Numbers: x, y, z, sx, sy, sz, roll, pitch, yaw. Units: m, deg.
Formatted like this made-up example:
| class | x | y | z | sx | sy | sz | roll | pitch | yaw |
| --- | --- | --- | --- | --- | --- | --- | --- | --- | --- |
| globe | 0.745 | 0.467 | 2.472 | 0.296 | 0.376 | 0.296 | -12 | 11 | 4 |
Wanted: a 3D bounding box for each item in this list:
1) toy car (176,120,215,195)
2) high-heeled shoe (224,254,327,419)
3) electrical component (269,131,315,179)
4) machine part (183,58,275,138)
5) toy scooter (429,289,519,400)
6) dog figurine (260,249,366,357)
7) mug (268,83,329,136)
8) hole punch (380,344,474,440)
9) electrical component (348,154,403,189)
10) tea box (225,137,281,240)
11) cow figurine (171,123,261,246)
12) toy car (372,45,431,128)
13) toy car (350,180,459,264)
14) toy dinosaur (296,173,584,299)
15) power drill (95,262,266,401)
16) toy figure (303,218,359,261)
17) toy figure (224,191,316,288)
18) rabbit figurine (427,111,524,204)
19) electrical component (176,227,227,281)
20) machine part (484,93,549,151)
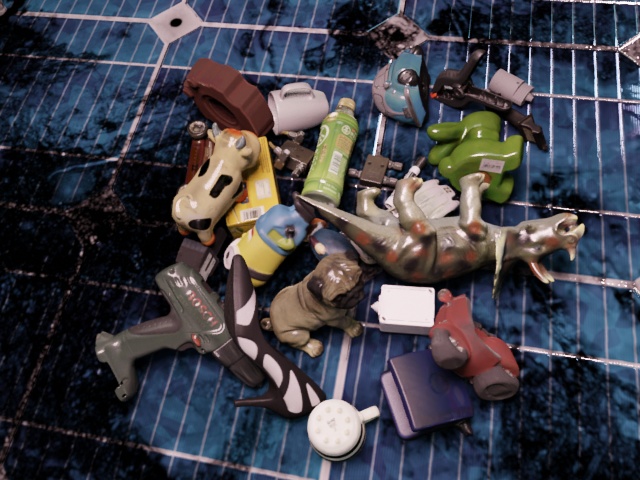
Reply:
| class | x | y | z | sx | sy | sz | roll | pitch | yaw |
| --- | --- | --- | --- | --- | --- | --- | --- | --- | --- |
| toy car | -0.217 | -0.126 | 0.979 | 0.053 | 0.089 | 0.202 | 0 | 63 | 7 |
| high-heeled shoe | -0.062 | 0.142 | 0.790 | 0.145 | 0.086 | 0.248 | -2 | 92 | -21 |
| electrical component | -0.050 | -0.159 | 0.982 | 0.078 | 0.045 | 0.102 | 26 | 40 | 10 |
| machine part | -0.167 | -0.249 | 0.988 | 0.179 | 0.179 | 0.056 | 30 | 74 | 18 |
| toy scooter | 0.217 | 0.144 | 0.779 | 0.075 | 0.183 | 0.135 | -37 | 35 | 29 |
| dog figurine | -0.018 | 0.088 | 0.798 | 0.172 | 0.190 | 0.121 | -26 | 64 | -4 |
| mug | -0.038 | -0.255 | 1.016 | 0.107 | 0.109 | 0.081 | -12 | 57 | -16 |
| hole punch | 0.155 | 0.217 | 0.775 | 0.116 | 0.092 | 0.142 | -16 | 60 | -6 |
| electrical component | 0.100 | -0.127 | 0.980 | 0.094 | 0.021 | 0.063 | 13 | 67 | 13 |
| tea box | -0.124 | -0.092 | 0.963 | 0.098 | 0.068 | 0.170 | -11 | 63 | 1 |
| cow figurine | -0.165 | -0.099 | 0.863 | 0.086 | 0.127 | 0.195 | 30 | 71 | 16 |
| toy car | 0.149 | -0.287 | 1.010 | 0.103 | 0.109 | 0.162 | -6 | 54 | 23 |
| toy car | 0.145 | -0.032 | 0.911 | 0.202 | 0.056 | 0.074 | -34 | 65 | -9 |
| toy dinosaur | 0.173 | 0.003 | 0.823 | 0.405 | 0.131 | 0.192 | -5 | 82 | -1 |
| power drill | -0.221 | 0.166 | 0.825 | 0.207 | 0.086 | 0.232 | -28 | 94 | 5 |
| toy figure | -0.002 | -0.004 | 0.908 | 0.155 | 0.064 | 0.058 | 40 | 90 | 30 |
| toy figure | -0.080 | 0.005 | 0.872 | 0.180 | 0.082 | 0.089 | -39 | 88 | 17 |
| rabbit figurine | 0.270 | -0.158 | 0.945 | 0.159 | 0.121 | 0.170 | 2 | 47 | 15 |
| electrical component | -0.205 | 0.029 | 0.911 | 0.048 | 0.074 | 0.119 | 16 | 72 | 13 |
| machine part | 0.356 | -0.218 | 0.973 | 0.039 | 0.084 | 0.139 | -48 | 52 | 15 |
